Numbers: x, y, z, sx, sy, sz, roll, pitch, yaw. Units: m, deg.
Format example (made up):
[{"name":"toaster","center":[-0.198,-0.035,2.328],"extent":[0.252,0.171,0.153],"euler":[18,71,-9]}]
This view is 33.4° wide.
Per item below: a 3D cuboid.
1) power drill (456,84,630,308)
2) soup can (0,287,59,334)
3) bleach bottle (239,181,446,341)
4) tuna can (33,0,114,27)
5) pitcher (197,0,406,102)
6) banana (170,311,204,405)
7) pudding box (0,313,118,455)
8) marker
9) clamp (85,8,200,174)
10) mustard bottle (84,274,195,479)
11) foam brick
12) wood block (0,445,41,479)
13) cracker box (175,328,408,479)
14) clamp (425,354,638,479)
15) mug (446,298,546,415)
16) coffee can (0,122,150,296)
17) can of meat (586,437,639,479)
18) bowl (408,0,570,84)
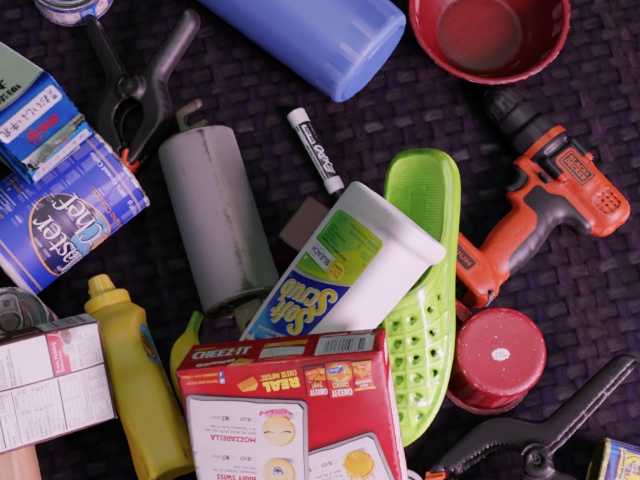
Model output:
[{"name":"power drill","center":[0.174,-0.040,1.021],"extent":[0.187,0.057,0.184],"euler":[-38,75,-11]},{"name":"soup can","center":[-0.264,0.086,0.945],"extent":[0.068,0.102,0.068],"euler":[1,74,-2]},{"name":"bleach bottle","center":[-0.008,0.077,0.906],"extent":[0.251,0.068,0.103],"euler":[-53,47,6]},{"name":"tuna can","center":[-0.252,-0.262,1.081],"extent":[0.086,0.034,0.086],"euler":[1,74,-2]},{"name":"pitcher","center":[-0.033,-0.253,1.047],"extent":[0.243,0.145,0.149],"euler":[40,89,5]},{"name":"banana","center":[-0.077,0.155,0.966],"extent":[0.069,0.037,0.198],"euler":[-39,79,-9]},{"name":"pudding box","center":[-0.230,0.118,0.874],"extent":[0.113,0.039,0.090],"euler":[-13,101,-27]},{"name":"marker","center":[0.003,-0.074,1.044],"extent":[0.020,0.020,0.121],"euler":[-26,76,-9]},{"name":"clamp","center":[-0.171,-0.151,1.043],"extent":[0.120,0.039,0.171],"euler":[-11,76,19]},{"name":"mustard bottle","center":[-0.163,0.119,0.942],"extent":[0.058,0.096,0.192],"euler":[-22,76,-6]},{"name":"foam brick","center":[-0.007,0.001,0.992],"extent":[0.051,0.078,0.053],"euler":[35,77,6]},{"name":"wood block","center":[-0.287,0.227,0.911],"extent":[0.090,0.090,0.206],"euler":[-14,75,-6]},{"name":"cracker box","center":[-0.013,0.184,0.857],"extent":[0.164,0.072,0.214],"euler":[-7,104,9]},{"name":"clamp","center":[0.198,0.203,0.927],"extent":[0.210,0.036,0.164],"euler":[-19,61,12]},{"name":"mug","center":[0.149,0.098,0.967],"extent":[0.093,0.081,0.117],"euler":[-34,78,-11]},{"name":"coffee can","center":[-0.243,-0.028,0.979],"extent":[0.140,0.103,0.103],"euler":[-40,79,-13]},{"name":"can of meat","center":[0.280,0.233,0.947],"extent":[0.084,0.057,0.102],"euler":[15,73,5]},{"name":"bowl","center":[0.165,-0.221,1.073],"extent":[0.162,0.055,0.162],"euler":[1,74,-2]}]
